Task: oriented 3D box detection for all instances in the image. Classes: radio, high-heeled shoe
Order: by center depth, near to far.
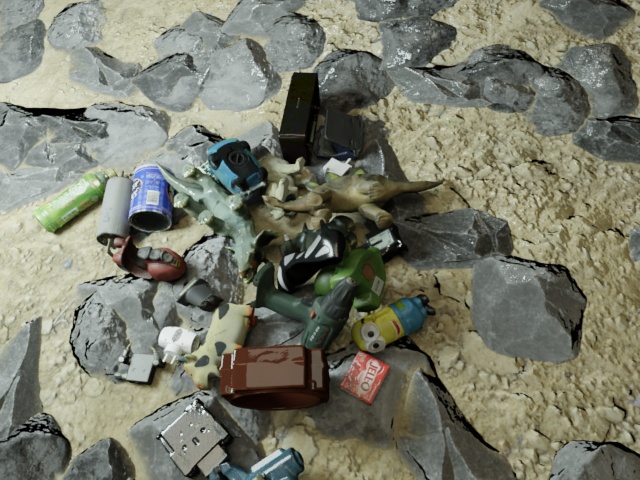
[{"bbox_3d":[-0.020,0.068,1.137,0.086,0.248,0.145,13,33,-24],"label":"high-heeled shoe"},{"bbox_3d":[-0.049,-0.315,1.410,0.073,0.131,0.229,6,61,8],"label":"radio"}]

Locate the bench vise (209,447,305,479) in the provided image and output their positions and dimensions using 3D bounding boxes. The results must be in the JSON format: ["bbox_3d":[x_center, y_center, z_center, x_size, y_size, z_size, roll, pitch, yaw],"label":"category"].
[{"bbox_3d":[-0.104,0.499,0.965,0.224,0.128,0.241,-27,55,-10],"label":"bench vise"}]

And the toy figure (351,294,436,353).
[{"bbox_3d":[0.153,0.177,1.142,0.180,0.089,0.082,-27,77,-14],"label":"toy figure"}]

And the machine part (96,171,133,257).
[{"bbox_3d":[-0.508,-0.070,1.346,0.079,0.079,0.243,-3,60,4],"label":"machine part"}]

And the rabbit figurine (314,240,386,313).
[{"bbox_3d":[0.049,0.072,1.174,0.170,0.121,0.159,-16,50,47],"label":"rabbit figurine"}]

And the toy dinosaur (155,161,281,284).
[{"bbox_3d":[-0.235,-0.065,1.278,0.131,0.192,0.405,-44,54,-4],"label":"toy dinosaur"}]

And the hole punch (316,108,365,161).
[{"bbox_3d":[0.050,-0.267,1.411,0.116,0.092,0.142,16,57,-17],"label":"hole punch"}]

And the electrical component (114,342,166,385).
[{"bbox_3d":[-0.390,0.269,1.163,0.102,0.045,0.078,9,61,10],"label":"electrical component"}]

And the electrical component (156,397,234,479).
[{"bbox_3d":[-0.241,0.402,1.068,0.134,0.058,0.115,39,73,23],"label":"electrical component"}]

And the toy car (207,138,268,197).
[{"bbox_3d":[-0.199,-0.162,1.304,0.109,0.103,0.162,-34,74,-28],"label":"toy car"}]

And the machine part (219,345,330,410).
[{"bbox_3d":[-0.083,0.272,1.042,0.202,0.200,0.087,-2,63,4],"label":"machine part"}]

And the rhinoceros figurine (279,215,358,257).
[{"bbox_3d":[-0.003,-0.004,1.253,0.190,0.073,0.112,-26,46,-16],"label":"rhinoceros figurine"}]

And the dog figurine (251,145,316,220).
[{"bbox_3d":[-0.132,-0.145,1.354,0.191,0.121,0.172,17,59,30],"label":"dog figurine"}]

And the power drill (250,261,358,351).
[{"bbox_3d":[-0.036,0.123,1.108,0.207,0.231,0.086,23,38,11],"label":"power drill"}]

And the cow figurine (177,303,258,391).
[{"bbox_3d":[-0.219,0.225,1.149,0.127,0.085,0.195,9,59,12],"label":"cow figurine"}]

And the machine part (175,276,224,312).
[{"bbox_3d":[-0.274,0.125,1.213,0.084,0.039,0.139,-43,34,-24],"label":"machine part"}]

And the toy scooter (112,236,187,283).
[{"bbox_3d":[-0.405,0.040,1.243,0.184,0.135,0.075,8,60,8],"label":"toy scooter"}]

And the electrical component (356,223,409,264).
[{"bbox_3d":[0.136,0.018,1.248,0.119,0.047,0.075,-33,59,14],"label":"electrical component"}]

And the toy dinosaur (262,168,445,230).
[{"bbox_3d":[0.099,-0.109,1.253,0.471,0.104,0.199,-3,25,-12],"label":"toy dinosaur"}]
